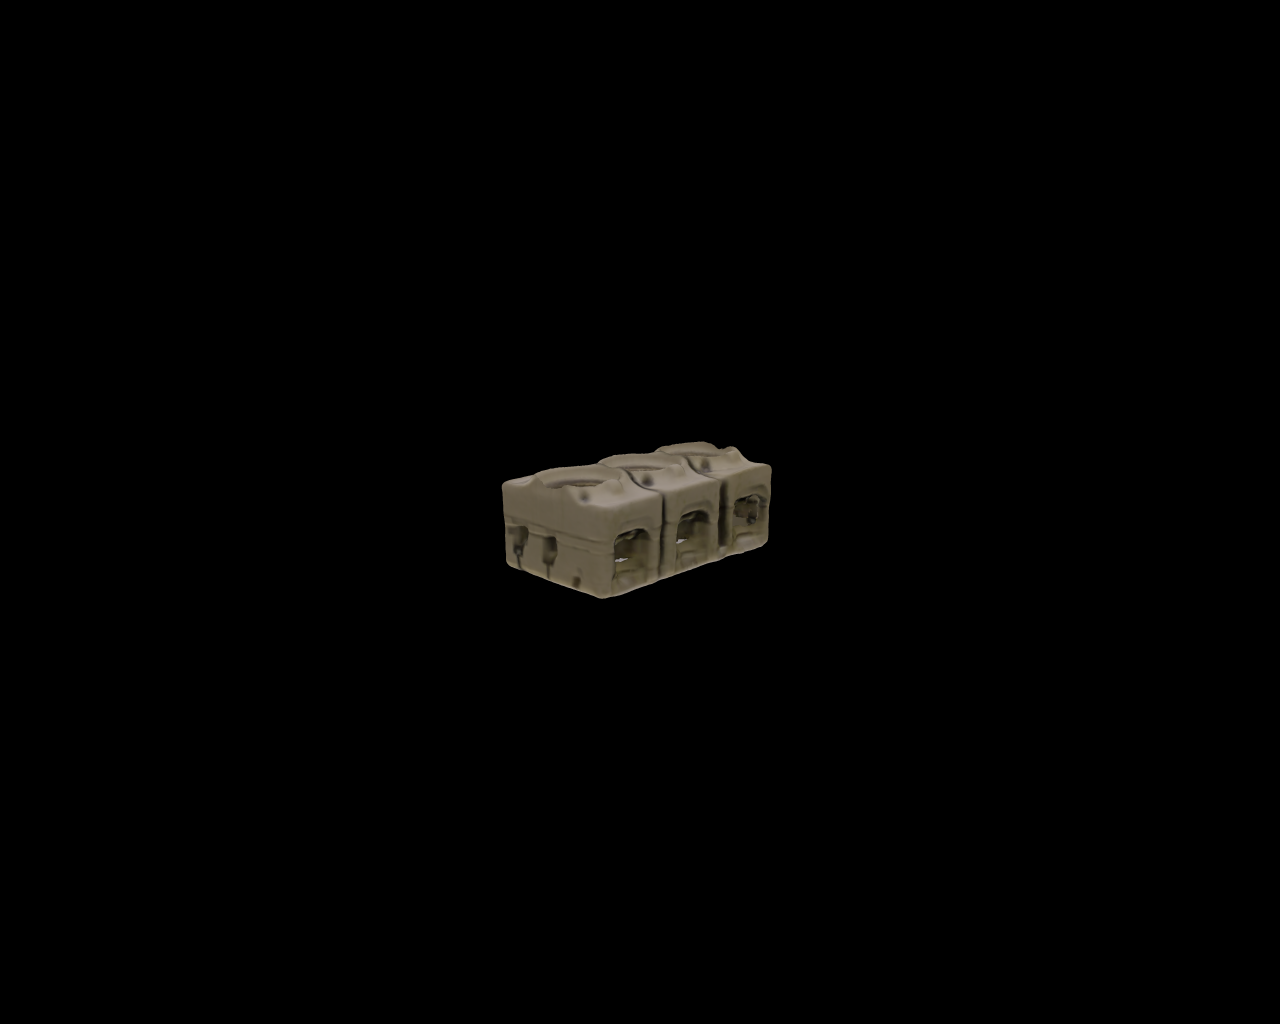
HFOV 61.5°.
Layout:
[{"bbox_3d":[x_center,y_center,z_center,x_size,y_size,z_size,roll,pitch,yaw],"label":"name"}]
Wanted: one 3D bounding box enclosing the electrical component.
[{"bbox_3d":[0.001,-0.003,0.650,0.089,0.061,0.150,14,20,42],"label":"electrical component"}]
